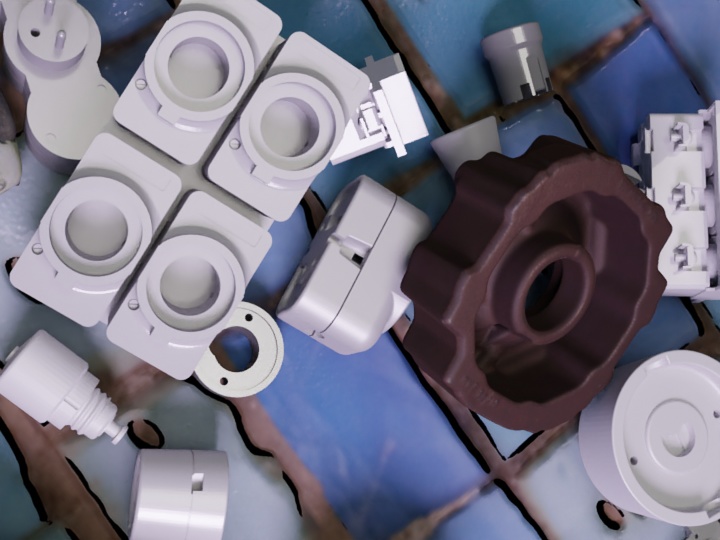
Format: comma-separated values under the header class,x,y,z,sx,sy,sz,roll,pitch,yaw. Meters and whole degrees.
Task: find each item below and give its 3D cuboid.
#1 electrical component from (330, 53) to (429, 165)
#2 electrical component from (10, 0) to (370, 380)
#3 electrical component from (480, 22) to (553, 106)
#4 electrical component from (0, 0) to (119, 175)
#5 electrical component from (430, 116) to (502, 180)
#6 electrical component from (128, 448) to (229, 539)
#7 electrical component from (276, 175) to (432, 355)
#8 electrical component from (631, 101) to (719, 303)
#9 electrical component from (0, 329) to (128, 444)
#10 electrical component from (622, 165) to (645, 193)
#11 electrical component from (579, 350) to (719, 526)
class,x,y,z,sx,sy,sz,roll,pitch,yaw
electrical component,0.003,-0.095,0.650,0.064,0.081,0.042,-21,114,6
electrical component,-0.089,-0.049,0.568,0.105,0.060,0.186,32,88,-13
electrical component,0.105,-0.136,0.711,0.040,0.040,0.046,-19,94,-21
electrical component,-0.170,-0.126,0.592,0.052,0.074,0.138,-18,88,-21
electrical component,0.077,-0.060,0.689,0.044,0.044,0.065,-24,95,-21
electrical component,-0.100,0.125,0.589,0.047,0.055,0.055,8,79,-15
electrical component,0.000,0.000,0.644,0.059,0.054,0.095,31,73,-13
electrical component,0.220,-0.043,0.723,0.063,0.078,0.121,0,81,3
electrical component,-0.161,0.067,0.583,0.078,0.040,0.040,39,71,-10
electrical component,0.161,-0.048,0.713,0.040,0.046,0.040,3,81,-19
electrical component,0.193,0.108,0.692,0.108,0.060,0.108,3,80,-19
